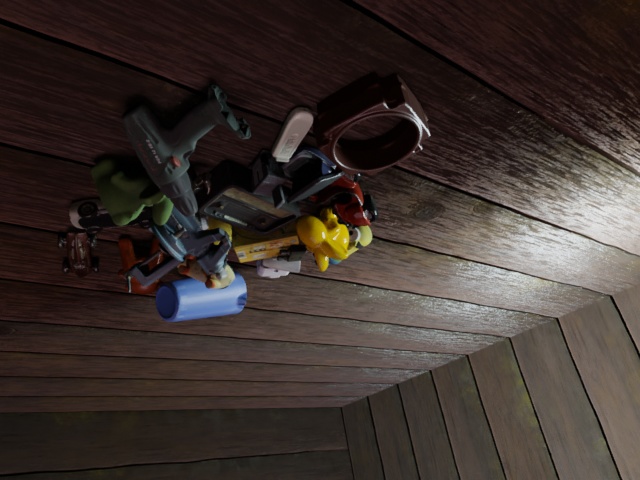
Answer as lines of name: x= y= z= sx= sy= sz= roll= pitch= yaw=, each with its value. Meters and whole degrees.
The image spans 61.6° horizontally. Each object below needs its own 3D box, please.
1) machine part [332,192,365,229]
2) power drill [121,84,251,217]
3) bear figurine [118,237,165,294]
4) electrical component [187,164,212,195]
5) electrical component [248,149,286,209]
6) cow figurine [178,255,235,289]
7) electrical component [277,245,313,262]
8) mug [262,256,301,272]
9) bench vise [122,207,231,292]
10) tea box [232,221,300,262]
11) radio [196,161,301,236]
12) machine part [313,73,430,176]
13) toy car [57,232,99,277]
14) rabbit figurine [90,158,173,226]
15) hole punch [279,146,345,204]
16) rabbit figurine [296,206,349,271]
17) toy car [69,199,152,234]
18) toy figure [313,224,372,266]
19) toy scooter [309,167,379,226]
machine part: x=0.085 y=-0.081 z=1.378 sx=0.084 sy=0.039 sz=0.138 roll=-21 pitch=143 yaw=8
power drill: x=-0.232 y=-0.172 z=0.990 sx=0.207 sy=0.086 sz=0.231 roll=-25 pitch=118 yaw=18
bear figurine: x=-0.466 y=0.073 z=1.425 sx=0.120 sy=0.132 sz=0.196 roll=-2 pitch=169 yaw=-14
electrical component: x=-0.281 y=-0.118 z=1.152 sx=0.102 sy=0.078 sz=0.045 roll=-36 pitch=171 yaw=30
electrical component: x=-0.111 y=-0.125 z=1.145 sx=0.048 sy=0.119 sz=0.075 roll=9 pitch=149 yaw=-34
cow figurine: x=-0.308 y=0.070 z=1.416 sx=0.195 sy=0.085 sz=0.127 roll=20 pitch=178 yaw=29
electrical component: x=-0.065 y=0.037 z=1.422 sx=0.094 sy=0.021 sz=0.063 roll=-5 pitch=153 yaw=-19
mug: x=-0.109 y=0.051 z=1.503 sx=0.107 sy=0.080 sz=0.109 roll=1 pitch=-179 yaw=-5
bench vise: x=-0.327 y=0.032 z=1.211 sx=0.241 sy=0.129 sz=0.223 roll=-35 pitch=116 yaw=-1
tea box: x=-0.141 y=-0.002 z=1.417 sx=0.170 sy=0.068 sz=0.098 roll=-11 pitch=154 yaw=-4
radio: x=-0.167 y=-0.088 z=1.241 sx=0.131 sy=0.073 sz=0.229 roll=-29 pitch=146 yaw=30
machine part: x=0.103 y=-0.222 z=1.077 sx=0.201 sy=0.087 sz=0.200 roll=-26 pitch=149 yaw=23
toy car: x=-0.605 y=0.039 z=1.349 sx=0.089 sy=0.053 sz=0.202 roll=3 pitch=151 yaw=-19
rabbit figurine: x=-0.351 y=-0.112 z=1.079 sx=0.170 sy=0.159 sz=0.121 roll=-27 pitch=142 yaw=-1
hole punch: x=-0.028 y=-0.147 z=1.190 sx=0.142 sy=0.092 sz=0.116 roll=-35 pitch=171 yaw=33
rabbit figurine: x=-0.003 y=-0.004 z=1.339 sx=0.122 sy=0.162 sz=0.173 roll=-29 pitch=157 yaw=16
toy car: x=-0.457 y=-0.060 z=1.212 sx=0.202 sy=0.056 sz=0.073 roll=-7 pitch=146 yaw=-10
toy figure: x=0.063 y=0.011 z=1.505 sx=0.180 sy=0.082 sz=0.089 roll=-39 pitch=161 yaw=30
toy scooter: x=0.053 y=-0.095 z=1.281 sx=0.135 sy=0.075 sz=0.183 roll=-21 pitch=126 yaw=13
